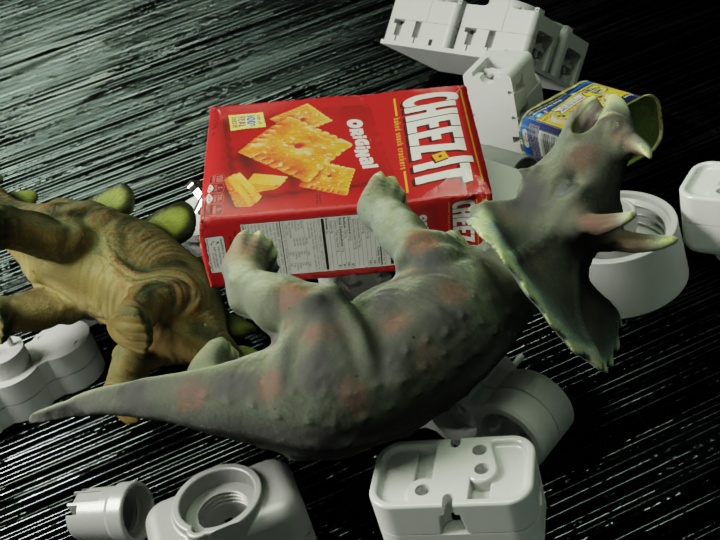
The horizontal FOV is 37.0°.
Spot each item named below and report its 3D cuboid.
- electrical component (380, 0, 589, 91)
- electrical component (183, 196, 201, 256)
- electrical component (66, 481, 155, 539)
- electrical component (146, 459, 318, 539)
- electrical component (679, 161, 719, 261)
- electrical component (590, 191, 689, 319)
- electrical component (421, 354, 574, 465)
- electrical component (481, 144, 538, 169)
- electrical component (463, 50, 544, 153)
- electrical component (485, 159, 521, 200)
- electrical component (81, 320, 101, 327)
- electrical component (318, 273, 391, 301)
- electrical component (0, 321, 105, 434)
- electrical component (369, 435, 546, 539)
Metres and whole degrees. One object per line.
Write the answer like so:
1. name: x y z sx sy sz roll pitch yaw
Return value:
1. electrical component: 0.130 -0.239 1.116 0.186 0.060 0.105 19 4 42
2. electrical component: -0.131 -0.037 0.985 0.080 0.051 0.080 -11 33 7
3. electrical component: -0.166 0.162 0.715 0.046 0.040 0.040 -8 33 23
4. electrical component: -0.079 0.160 0.661 0.095 0.059 0.053 -21 33 -7
5. electrical component: 0.292 -0.040 0.802 0.095 0.059 0.053 9 40 33
6. electrical component: 0.191 -0.019 0.813 0.108 0.060 0.108 -11 33 7
7. electrical component: 0.082 0.077 0.723 0.138 0.052 0.074 14 43 39
8. electrical component: 0.117 -0.089 0.964 0.043 0.043 0.081 -36 37 -28
9. electrical component: 0.138 -0.158 1.016 0.050 0.089 0.055 10 41 33
10. electrical component: 0.086 -0.042 0.895 0.109 0.056 0.109 -34 37 -25
11. electrical component: -0.249 0.029 0.943 0.055 0.048 0.066 -26 33 -29
12. electrical component: 0.000 0.000 0.856 0.047 0.065 0.077 -19 32 -19
13. electrical component: -0.278 0.078 0.855 0.138 0.073 0.052 -30 36 -21
14. electrical component: 0.060 0.139 0.634 0.095 0.059 0.053 -6 34 16
